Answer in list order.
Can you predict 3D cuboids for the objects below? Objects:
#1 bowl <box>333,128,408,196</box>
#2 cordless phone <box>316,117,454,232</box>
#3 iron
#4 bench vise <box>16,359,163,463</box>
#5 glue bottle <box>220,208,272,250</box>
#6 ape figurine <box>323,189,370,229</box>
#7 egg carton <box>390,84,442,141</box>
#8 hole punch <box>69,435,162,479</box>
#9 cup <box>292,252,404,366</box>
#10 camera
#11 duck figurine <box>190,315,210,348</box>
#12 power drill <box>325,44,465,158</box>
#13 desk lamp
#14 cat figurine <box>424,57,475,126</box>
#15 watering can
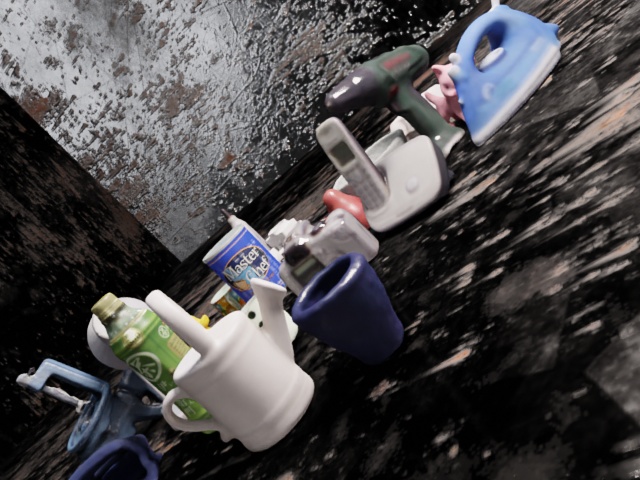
[{"bbox_3d":[0.108,-0.122,1.049,0.167,0.075,0.167,-41,12,11],"label":"bowl"},{"bbox_3d":[0.086,-0.113,0.814,0.147,0.185,0.094,-34,15,39],"label":"cordless phone"},{"bbox_3d":[0.266,-0.276,0.897,0.259,0.141,0.118,-50,13,-28],"label":"iron"},{"bbox_3d":[-0.382,0.262,0.973,0.121,0.220,0.207,-35,14,34],"label":"bench vise"},{"bbox_3d":[-0.171,-0.011,1.347,0.037,0.173,0.078,-42,12,5],"label":"glue bottle"},{"bbox_3d":[0.043,-0.050,0.969,0.078,0.092,0.076,-45,12,-9],"label":"ape figurine"},{"bbox_3d":[0.211,-0.251,1.171,0.150,0.069,0.107,-50,13,-30],"label":"egg carton"},{"bbox_3d":[-0.277,0.312,0.761,0.109,0.091,0.101,-45,12,-6],"label":"hole punch"},{"bbox_3d":[0.031,0.073,0.564,0.092,0.095,0.117,-44,12,-5],"label":"cup"},{"bbox_3d":[0.008,0.003,0.875,0.143,0.101,0.137,-39,13,22],"label":"camera"},{"bbox_3d":[-0.233,0.185,1.081,0.104,0.086,0.077,-40,12,17],"label":"duck figurine"},{"bbox_3d":[0.137,-0.219,0.960,0.230,0.208,0.075,-50,14,-30],"label":"power drill"},{"bbox_3d":[-0.278,0.182,0.923,0.118,0.214,0.203,-48,13,-20],"label":"desk lamp"},{"bbox_3d":[0.236,-0.265,1.018,0.067,0.118,0.127,-49,13,-25],"label":"cat figurine"},{"bbox_3d":[-0.101,0.117,0.607,0.173,0.194,0.100,-51,14,-32],"label":"watering can"}]
